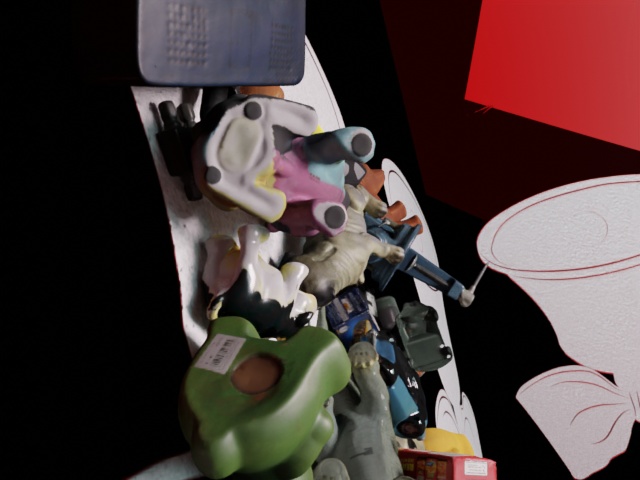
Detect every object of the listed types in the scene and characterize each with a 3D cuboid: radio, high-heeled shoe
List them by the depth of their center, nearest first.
[{"bbox_3d":[-0.095,-0.197,0.456,0.229,0.073,0.131,-29,126,-59],"label":"radio"},{"bbox_3d":[0.005,-0.120,0.897,0.145,0.086,0.249,40,16,-20],"label":"high-heeled shoe"}]

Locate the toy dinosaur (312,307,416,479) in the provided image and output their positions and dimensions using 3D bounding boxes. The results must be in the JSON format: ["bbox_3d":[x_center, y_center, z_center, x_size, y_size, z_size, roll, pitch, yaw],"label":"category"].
[{"bbox_3d":[0.042,0.255,0.598,0.405,0.131,0.191,-92,178,-58],"label":"toy dinosaur"}]

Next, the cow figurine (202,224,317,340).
[{"bbox_3d":[-0.050,0.064,0.529,0.167,0.068,0.098,48,37,-49],"label":"cow figurine"}]

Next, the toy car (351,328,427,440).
[{"bbox_3d":[0.080,0.207,0.740,0.161,0.103,0.109,57,19,-24],"label":"toy car"}]

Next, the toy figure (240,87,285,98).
[{"bbox_3d":[-0.075,-0.195,0.674,0.057,0.064,0.154,14,64,-45],"label":"toy figure"}]

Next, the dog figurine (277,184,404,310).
[{"bbox_3d":[0.002,-0.002,0.697,0.190,0.121,0.172,-10,60,-54],"label":"dog figurine"}]

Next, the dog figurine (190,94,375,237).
[{"bbox_3d":[-0.045,-0.059,0.558,0.219,0.191,0.108,173,-68,-74],"label":"dog figurine"}]

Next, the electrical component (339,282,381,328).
[{"bbox_3d":[0.060,0.108,0.871,0.119,0.048,0.075,29,47,-66],"label":"electrical component"}]

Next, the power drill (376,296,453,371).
[{"bbox_3d":[0.154,0.198,0.926,0.207,0.086,0.232,103,-29,-71],"label":"power drill"}]

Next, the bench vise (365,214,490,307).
[{"bbox_3d":[0.139,0.031,0.873,0.241,0.129,0.223,32,1,10],"label":"bench vise"}]

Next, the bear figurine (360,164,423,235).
[{"bbox_3d":[0.114,-0.087,1.087,0.120,0.132,0.195,-127,-165,-60],"label":"bear figurine"}]

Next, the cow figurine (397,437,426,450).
[{"bbox_3d":[0.110,0.327,0.793,0.194,0.085,0.127,42,30,-61],"label":"cow figurine"}]

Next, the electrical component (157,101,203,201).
[{"bbox_3d":[-0.123,-0.083,0.504,0.063,0.021,0.094,-33,106,-73],"label":"electrical component"}]

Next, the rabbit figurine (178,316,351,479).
[{"bbox_3d":[-0.038,0.168,0.413,0.159,0.121,0.170,-73,159,-54],"label":"rabbit figurine"}]

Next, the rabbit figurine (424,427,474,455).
[{"bbox_3d":[0.206,0.419,0.930,0.162,0.122,0.173,43,31,-46],"label":"rabbit figurine"}]

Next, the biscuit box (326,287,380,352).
[{"bbox_3d":[0.072,0.169,0.812,0.202,0.059,0.063,63,-2,-32],"label":"biscuit box"}]
